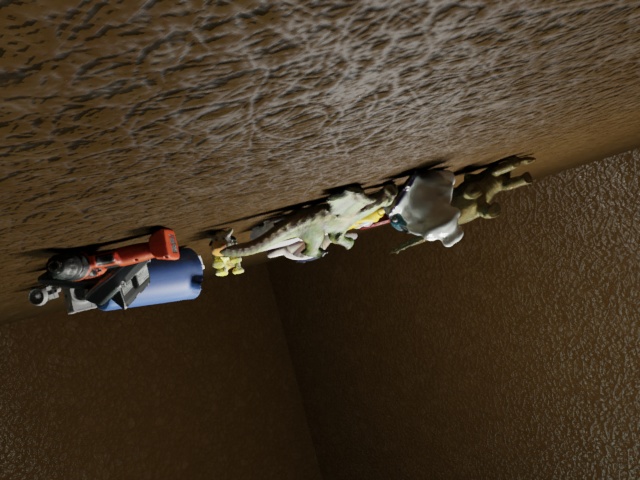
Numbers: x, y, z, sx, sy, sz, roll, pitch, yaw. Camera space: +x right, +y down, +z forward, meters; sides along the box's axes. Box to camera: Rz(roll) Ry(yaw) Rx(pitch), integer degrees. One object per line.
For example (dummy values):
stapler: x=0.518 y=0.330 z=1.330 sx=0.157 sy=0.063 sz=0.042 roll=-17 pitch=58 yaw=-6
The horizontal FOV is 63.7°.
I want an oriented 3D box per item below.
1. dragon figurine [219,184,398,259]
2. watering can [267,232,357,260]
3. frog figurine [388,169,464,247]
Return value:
dragon figurine: x=0.003 y=-0.055 z=1.100 sx=0.413 sy=0.124 sz=0.238 roll=-16 pitch=160 yaw=-32
watering can: x=-0.014 y=0.005 z=1.794 sx=0.349 sy=0.104 sz=0.223 roll=-14 pitch=176 yaw=-12
frog figurine: x=0.238 y=-0.067 z=1.085 sx=0.136 sy=0.159 sz=0.123 roll=-56 pitch=179 yaw=9
